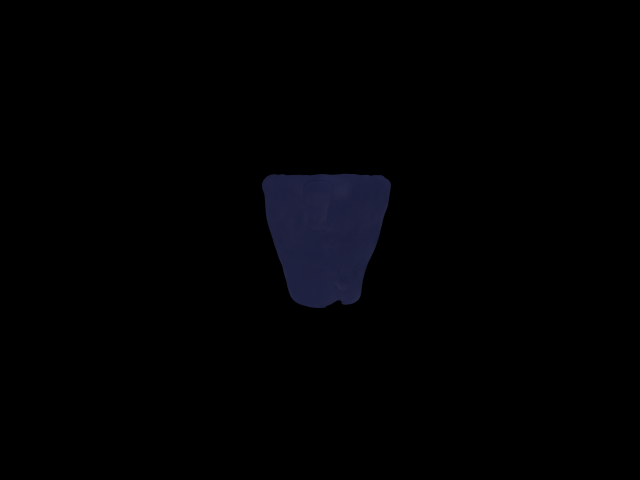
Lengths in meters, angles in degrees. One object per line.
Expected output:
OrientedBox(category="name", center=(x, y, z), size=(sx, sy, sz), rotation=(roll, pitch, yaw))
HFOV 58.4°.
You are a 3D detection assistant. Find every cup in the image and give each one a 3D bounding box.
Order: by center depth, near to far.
OrientedBox(category="cup", center=(0.004, 0.001, 0.400), size=(0.091, 0.095, 0.118), rotation=(0, 7, 4))
